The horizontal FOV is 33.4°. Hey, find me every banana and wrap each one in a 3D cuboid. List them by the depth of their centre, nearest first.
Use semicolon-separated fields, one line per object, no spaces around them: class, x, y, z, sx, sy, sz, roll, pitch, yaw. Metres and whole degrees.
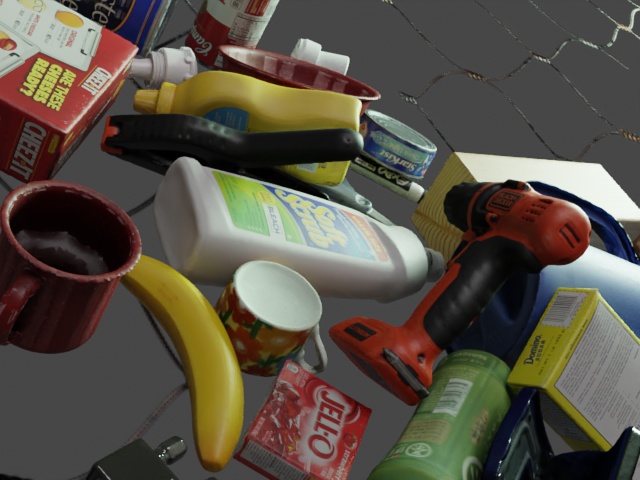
banana;-0.096;0.074;0.744;0.069;0.037;0.198;-22;57;-26

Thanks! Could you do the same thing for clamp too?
clamp;-0.070;-0.071;0.868;0.209;0.165;0.036;13;70;-12

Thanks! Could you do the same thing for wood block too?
wood block;0.206;-0.019;1.039;0.205;0.090;0.091;0;45;-36

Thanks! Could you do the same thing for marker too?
marker;0.070;-0.058;1.048;0.121;0.020;0.020;28;34;-5

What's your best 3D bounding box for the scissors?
scissors;0.034;-0.045;1.007;0.201;0.016;0.096;28;34;-5

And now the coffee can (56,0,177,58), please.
coffee can;-0.205;-0.247;1.003;0.140;0.103;0.102;25;35;-9

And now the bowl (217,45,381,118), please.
bowl;-0.027;-0.136;1.014;0.162;0.055;0.162;15;16;-5

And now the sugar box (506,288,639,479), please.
sugar box;0.225;0.125;0.822;0.176;0.048;0.093;46;66;-27

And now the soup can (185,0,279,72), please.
soup can;-0.086;-0.226;1.067;0.068;0.102;0.068;20;36;-16

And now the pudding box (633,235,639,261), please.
pudding box;0.359;0.016;1.089;0.090;0.114;0.039;45;33;20

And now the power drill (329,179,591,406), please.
power drill;0.095;0.028;0.808;0.057;0.187;0.185;47;-7;-17

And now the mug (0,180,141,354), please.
mug;-0.178;0.027;0.696;0.093;0.082;0.117;30;34;-2

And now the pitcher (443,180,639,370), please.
pitcher;0.235;0.059;0.922;0.242;0.149;0.145;16;26;-26

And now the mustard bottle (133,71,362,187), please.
mustard bottle;-0.066;-0.101;0.925;0.191;0.096;0.058;11;59;-5

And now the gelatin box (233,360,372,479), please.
gelatin box;-0.009;0.133;0.736;0.073;0.030;0.089;31;34;0

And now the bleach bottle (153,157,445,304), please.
bleach bottle;-0.006;0.001;0.879;0.250;0.068;0.102;9;41;-33

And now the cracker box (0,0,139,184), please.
cracker box;-0.276;-0.148;0.853;0.213;0.072;0.164;28;35;-6

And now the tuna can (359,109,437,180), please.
tuna can;0.072;-0.096;1.063;0.086;0.034;0.086;26;17;-9
